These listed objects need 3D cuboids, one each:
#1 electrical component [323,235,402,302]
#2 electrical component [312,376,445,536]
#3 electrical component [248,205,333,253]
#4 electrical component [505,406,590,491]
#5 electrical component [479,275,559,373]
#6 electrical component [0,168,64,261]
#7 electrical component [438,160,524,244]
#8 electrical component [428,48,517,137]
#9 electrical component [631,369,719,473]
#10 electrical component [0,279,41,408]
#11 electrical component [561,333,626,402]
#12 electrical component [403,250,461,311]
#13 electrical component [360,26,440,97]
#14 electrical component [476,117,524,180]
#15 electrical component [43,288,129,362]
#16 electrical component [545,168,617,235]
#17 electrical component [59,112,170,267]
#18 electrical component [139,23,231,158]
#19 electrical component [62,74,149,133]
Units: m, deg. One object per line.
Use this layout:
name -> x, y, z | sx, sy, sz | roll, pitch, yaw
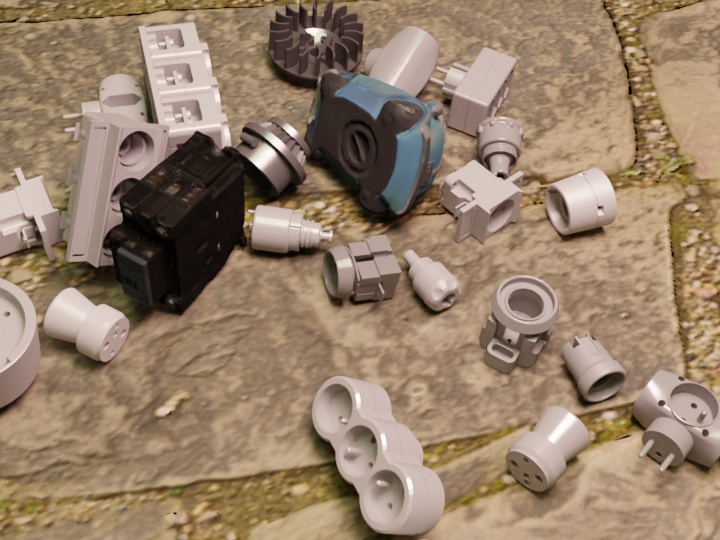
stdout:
electrical component -> 0.000, 0.000, 0.946 | 0.055, 0.048, 0.066 | -7, 52, -20
electrical component -> 0.024, 0.143, 0.829 | 0.074, 0.052, 0.138 | 18, 29, -45
electrical component -> -0.064, -0.035, 0.969 | 0.078, 0.040, 0.040 | 8, 51, 1
electrical component -> 0.148, 0.141, 0.848 | 0.045, 0.045, 0.055 | 37, 58, 22
electrical component -> 0.137, 0.041, 0.918 | 0.058, 0.057, 0.078 | 27, 54, 16
electrical component -> -0.301, -0.045, 0.955 | 0.064, 0.042, 0.081 | -21, 56, -17
electrical component -> 0.112, -0.066, 1.012 | 0.081, 0.042, 0.064 | -32, 57, -28
electrical component -> 0.108, -0.189, 1.105 | 0.076, 0.047, 0.083 | 24, 53, 13
electrical component -> 0.254, 0.130, 0.867 | 0.077, 0.044, 0.079 | 35, 57, 21
electrical component -> -0.307, 0.064, 0.853 | 0.108, 0.060, 0.108 | 2, 50, -2
electrical component -> 0.195, 0.081, 0.904 | 0.040, 0.040, 0.046 | -15, 48, -17
electrical component -> 0.060, 0.006, 0.954 | 0.035, 0.035, 0.061 | -26, 56, -23
electrical component -> 0.032, -0.209, 1.111 | 0.079, 0.043, 0.077 | 18, 71, 46
electrical component -> 0.137, -0.115, 1.052 | 0.048, 0.048, 0.062 | 6, 58, -1
electrical component -> -0.225, 0.046, 0.887 | 0.055, 0.045, 0.045 | 25, 53, 13
electrical component -> 0.206, -0.063, 1.011 | 0.047, 0.055, 0.055 | -17, 55, -14
electrical component -> -0.216, -0.071, 0.926 | 0.063, 0.121, 0.079 | 27, 20, 38
electrical component -> -0.166, -0.152, 1.022 | 0.062, 0.089, 0.150 | -9, 53, -13
electrical component -> -0.246, -0.145, 1.038 | 0.079, 0.043, 0.077 | -9, 53, -13
